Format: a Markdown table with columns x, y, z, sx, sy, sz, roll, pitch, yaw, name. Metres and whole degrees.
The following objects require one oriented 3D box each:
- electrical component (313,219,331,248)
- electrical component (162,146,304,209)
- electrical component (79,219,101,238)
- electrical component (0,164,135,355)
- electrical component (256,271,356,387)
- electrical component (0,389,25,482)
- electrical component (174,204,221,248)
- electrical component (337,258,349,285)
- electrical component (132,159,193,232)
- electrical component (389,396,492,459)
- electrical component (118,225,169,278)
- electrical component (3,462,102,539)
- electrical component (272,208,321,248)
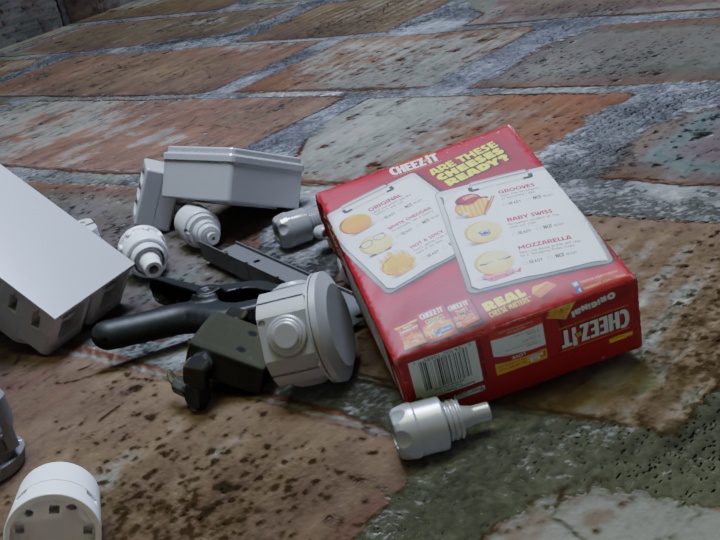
| x | y | z | sx | sy | sz | roll | pitch | yaw | name |
| --- | --- | --- | --- | --- | --- | --- | --- | --- | --- |
| -0.003 | -0.042 | 0.996 | 0.066 | 0.048 | 0.055 | -23 | 17 | -22 | electrical component |
| -0.134 | -0.096 | 1.134 | 0.109 | 0.056 | 0.109 | 7 | 3 | 40 | electrical component |
| -0.282 | -0.012 | 1.071 | 0.058 | 0.057 | 0.078 | -22 | 24 | -18 | electrical component |
| -0.316 | -0.014 | 0.977 | 0.186 | 0.060 | 0.105 | 35 | 40 | 10 | electrical component |
| -0.037 | 0.044 | 0.771 | 0.051 | 0.080 | 0.080 | -14 | 22 | 14 | electrical component |
| -0.272 | 0.118 | 0.761 | 0.058 | 0.057 | 0.078 | -27 | 26 | -28 | electrical component |
| -0.161 | -0.041 | 1.090 | 0.040 | 0.040 | 0.078 | -22 | 25 | -19 | electrical component |
| 0.000 | 0.000 | 0.909 | 0.035 | 0.035 | 0.061 | -14 | 25 | -1 | electrical component |
| -0.205 | -0.079 | 1.182 | 0.077 | 0.065 | 0.047 | 11 | 17 | -18 | electrical component |
| 0.050 | 0.094 | 0.662 | 0.061 | 0.035 | 0.035 | -14 | 23 | -6 | electrical component |
| -0.207 | -0.012 | 1.047 | 0.048 | 0.048 | 0.062 | -20 | 31 | -14 | electrical component |
| -0.183 | 0.148 | 0.646 | 0.055 | 0.055 | 0.047 | -16 | 19 | -6 | electrical component |
| -0.052 | -0.044 | 1.043 | 0.061 | 0.035 | 0.035 | -18 | 23 | -18 | electrical component |
